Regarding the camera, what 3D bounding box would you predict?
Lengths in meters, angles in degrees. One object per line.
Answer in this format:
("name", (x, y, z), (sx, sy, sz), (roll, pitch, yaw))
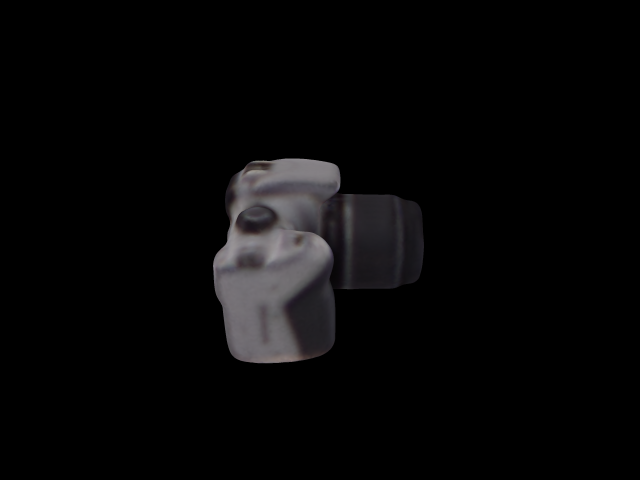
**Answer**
("camera", (0.004, 0.001, 0.400), (0.137, 0.101, 0.143), (0, 32, 0))
